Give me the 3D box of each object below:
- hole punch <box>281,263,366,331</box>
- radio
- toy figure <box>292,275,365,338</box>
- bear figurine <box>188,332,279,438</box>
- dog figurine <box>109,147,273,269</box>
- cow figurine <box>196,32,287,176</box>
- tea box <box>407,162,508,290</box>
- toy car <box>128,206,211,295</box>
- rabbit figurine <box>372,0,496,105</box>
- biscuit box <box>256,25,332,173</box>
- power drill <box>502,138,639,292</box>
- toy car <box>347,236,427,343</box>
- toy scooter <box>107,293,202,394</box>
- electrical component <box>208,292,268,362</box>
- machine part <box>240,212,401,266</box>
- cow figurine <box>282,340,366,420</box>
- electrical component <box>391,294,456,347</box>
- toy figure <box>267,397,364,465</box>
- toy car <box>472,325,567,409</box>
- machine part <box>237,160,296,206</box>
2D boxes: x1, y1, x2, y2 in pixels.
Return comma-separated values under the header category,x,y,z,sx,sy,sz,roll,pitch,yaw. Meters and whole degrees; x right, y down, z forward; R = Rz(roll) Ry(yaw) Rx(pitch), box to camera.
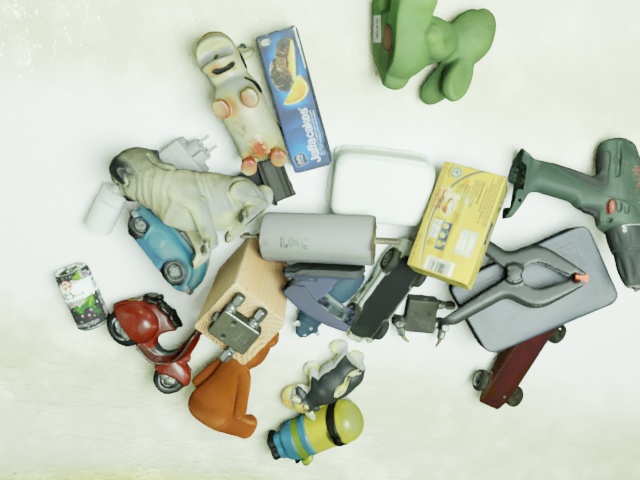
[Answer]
category,x,y,z,sx,sy,sz,roll,pitch,yaw
hole punch,0.005,0.078,0.799,0.116,0.142,0.092,6,97,10
radio,0.338,0.081,0.861,0.230,0.073,0.131,-26,82,9
toy figure,0.011,0.102,0.898,0.064,0.058,0.154,40,109,-7
bear figurine,-0.139,0.224,0.921,0.120,0.131,0.196,23,76,26
dog figurine,-0.182,-0.080,0.773,0.190,0.172,0.121,50,141,-1
cow figurine,-0.113,-0.204,0.772,0.085,0.127,0.194,-22,122,7
tea box,0.207,-0.021,0.806,0.098,0.068,0.169,21,85,23
toy car,-0.224,0.002,0.847,0.103,0.109,0.161,-36,95,-12
rabbit figurine,0.170,-0.271,0.745,0.170,0.121,0.159,-7,102,-13
biscuit box,-0.035,-0.203,0.791,0.059,0.063,0.202,-15,108,6
power drill,0.384,-0.051,0.794,0.207,0.086,0.232,9,72,12
toy car,0.108,0.088,0.895,0.073,0.056,0.201,28,108,-16
toy scooter,-0.256,0.155,0.898,0.135,0.075,0.184,-37,95,6
electrical component,-0.113,0.115,0.699,0.063,0.021,0.094,35,105,-12
machine part,-0.002,-0.002,0.806,0.243,0.079,0.079,3,109,9
cow figurine,0.005,0.256,0.928,0.167,0.098,0.068,-42,110,12
electrical component,0.175,0.136,0.916,0.102,0.045,0.078,11,110,-4
toy figure,-0.007,0.345,0.961,0.180,0.089,0.082,-23,115,5
toy car,0.342,0.202,0.935,0.089,0.053,0.202,25,102,-13
machine part,-0.112,-0.079,0.846,0.139,0.039,0.084,-17,113,3
